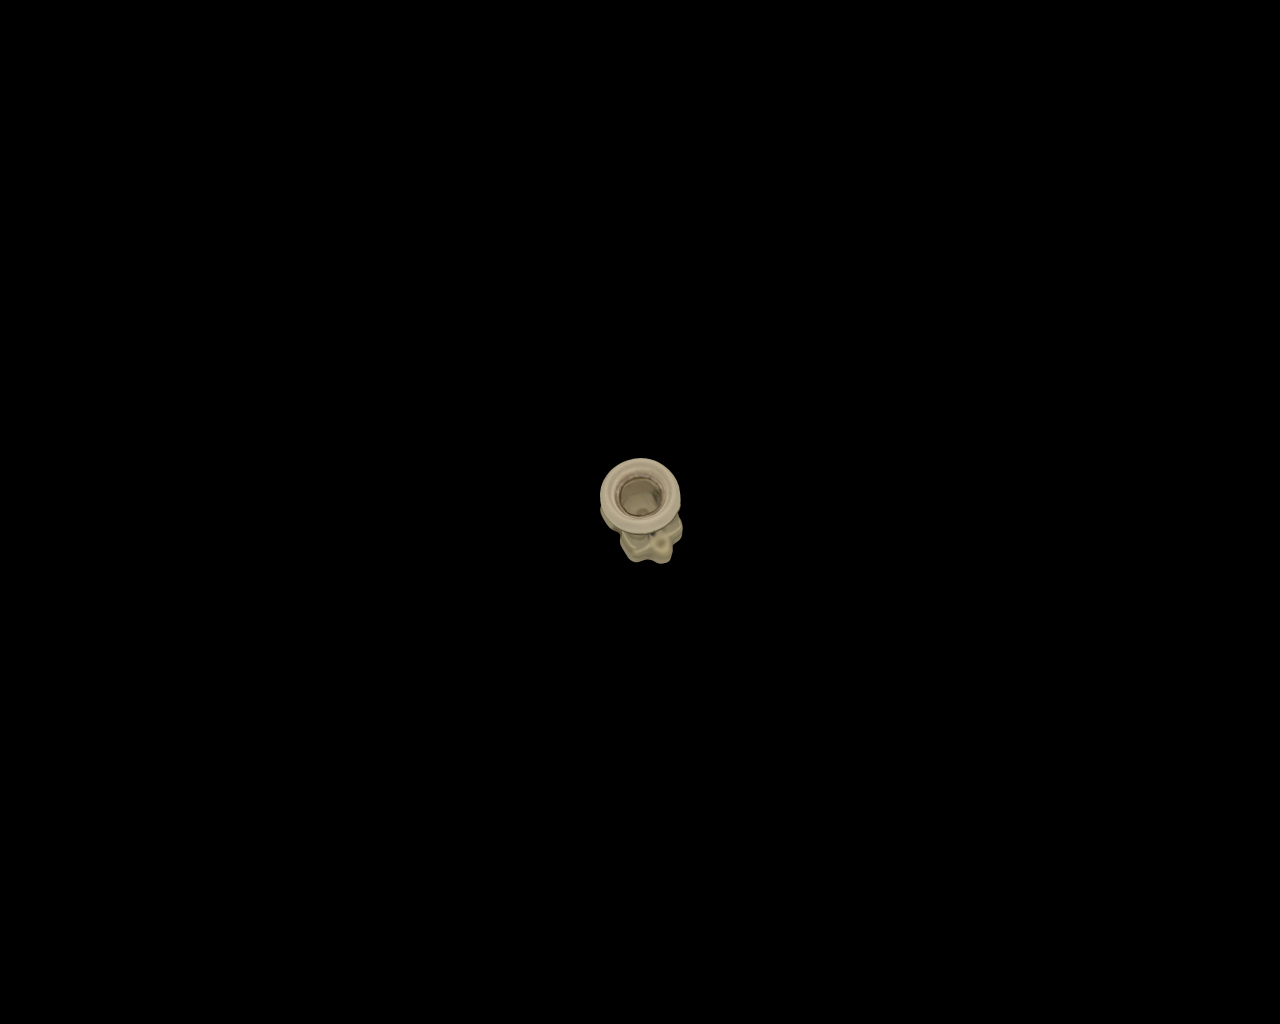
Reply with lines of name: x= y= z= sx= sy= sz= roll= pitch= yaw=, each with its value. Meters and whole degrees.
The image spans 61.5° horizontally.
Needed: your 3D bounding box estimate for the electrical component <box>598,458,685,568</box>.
electrical component: x=0.001 y=-0.003 z=0.650 sx=0.048 sy=0.066 sz=0.055 roll=-30 pitch=-19 yaw=-12
